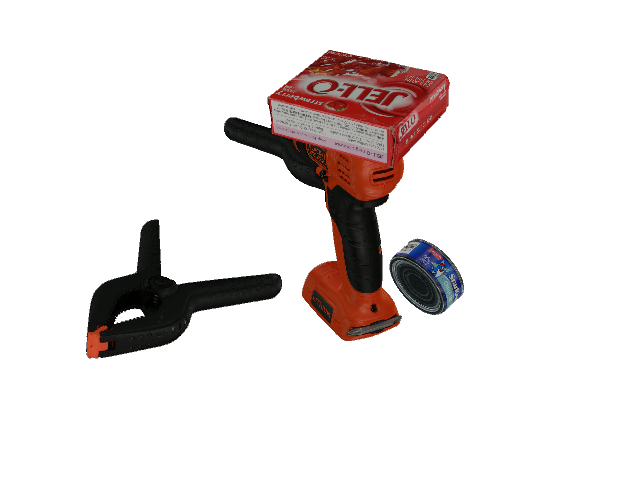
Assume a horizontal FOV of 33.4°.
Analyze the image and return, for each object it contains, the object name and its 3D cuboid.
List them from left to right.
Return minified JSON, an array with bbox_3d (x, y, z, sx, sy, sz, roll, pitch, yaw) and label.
[{"bbox_3d":[-0.159,0.048,1.023,0.165,0.036,0.209,27,35,26],"label":"clamp"},{"bbox_3d":[-0.023,-0.097,1.134,0.120,0.039,0.172,-15,38,-23],"label":"clamp"},{"bbox_3d":[0.011,-0.025,0.892,0.057,0.188,0.185,-16,30,-18],"label":"power drill"},{"bbox_3d":[0.024,-0.084,0.658,0.089,0.030,0.073,17,41,27],"label":"gelatin box"},{"bbox_3d":[0.119,0.042,1.211,0.033,0.086,0.086,-39,19,-24],"label":"tuna can"}]
